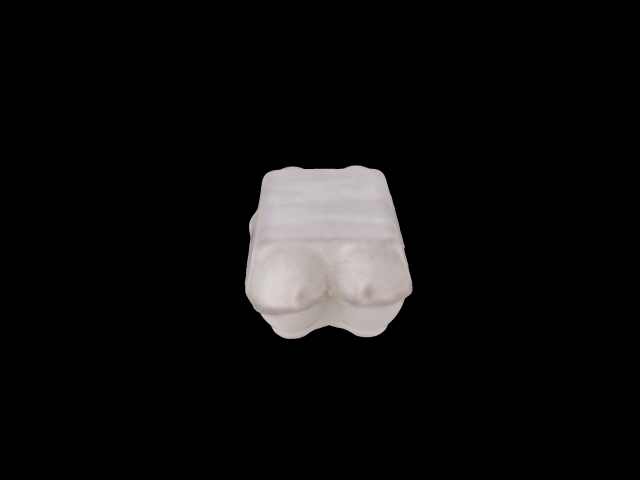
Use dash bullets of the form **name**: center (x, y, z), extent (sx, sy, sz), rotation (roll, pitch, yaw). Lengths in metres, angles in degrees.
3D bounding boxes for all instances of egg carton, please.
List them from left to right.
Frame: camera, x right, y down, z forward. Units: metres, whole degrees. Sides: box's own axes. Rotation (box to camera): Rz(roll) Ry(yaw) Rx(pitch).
- **egg carton**: center (0.004, 0.001, 0.400), extent (0.107, 0.069, 0.150), rotation (-1, 34, -2)
